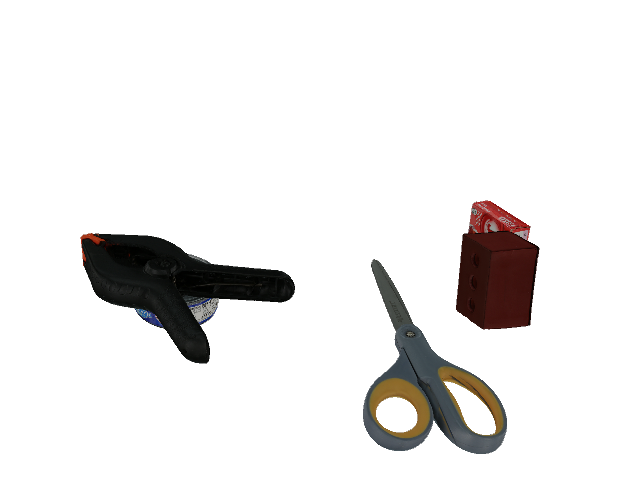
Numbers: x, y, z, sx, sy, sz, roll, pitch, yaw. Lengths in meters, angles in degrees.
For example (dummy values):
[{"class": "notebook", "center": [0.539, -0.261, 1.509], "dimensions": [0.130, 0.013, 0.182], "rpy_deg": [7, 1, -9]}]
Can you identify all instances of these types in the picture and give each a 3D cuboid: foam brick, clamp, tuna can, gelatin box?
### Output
[{"class": "foam brick", "center": [0.160, 0.036, 0.972], "dimensions": [0.051, 0.078, 0.053], "rpy_deg": [-6, 20, -23]}, {"class": "clamp", "center": [-0.108, 0.030, 0.817], "dimensions": [0.172, 0.039, 0.120], "rpy_deg": [29, 32, 32]}, {"class": "tuna can", "center": [-0.143, 0.050, 1.055], "dimensions": [0.086, 0.034, 0.086], "rpy_deg": [5, 34, -4]}, {"class": "gelatin box", "center": [0.200, 0.009, 1.225], "dimensions": [0.030, 0.089, 0.073], "rpy_deg": [-11, 32, -28]}]

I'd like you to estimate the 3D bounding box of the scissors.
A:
[{"class": "scissors", "center": [0.046, 0.075, 0.708], "dimensions": [0.096, 0.016, 0.202], "rpy_deg": [-13, 36, -24]}]
